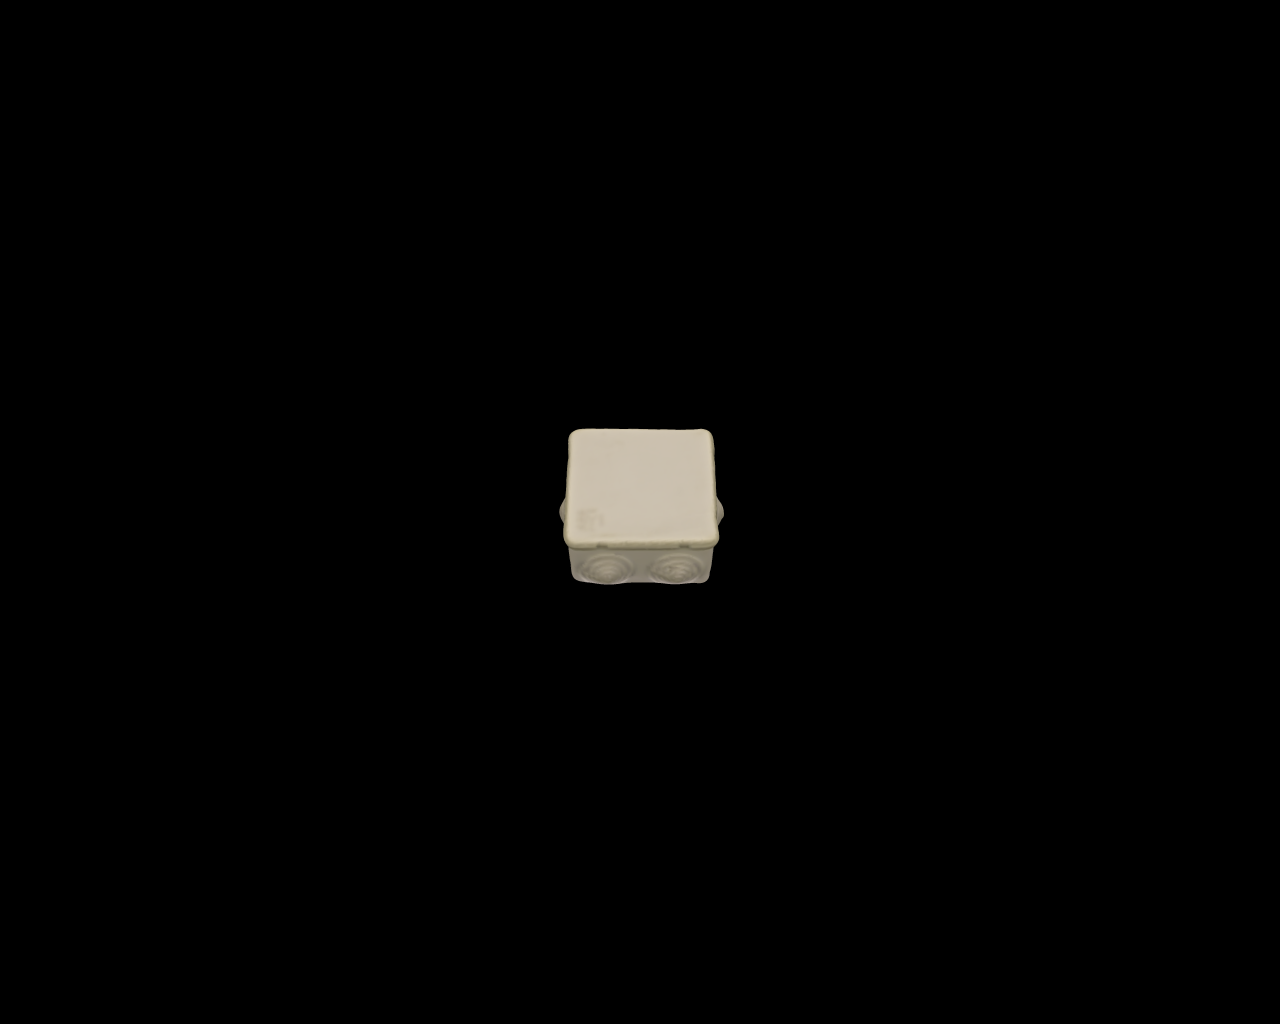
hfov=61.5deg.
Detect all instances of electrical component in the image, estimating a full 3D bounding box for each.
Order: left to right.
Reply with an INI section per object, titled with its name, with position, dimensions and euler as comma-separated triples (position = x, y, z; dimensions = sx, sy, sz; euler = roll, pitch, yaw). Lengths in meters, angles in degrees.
[electrical component]
position = 0.001, -0.003, 0.650
dimensions = 0.100, 0.100, 0.048
euler = 0, -37, 0
